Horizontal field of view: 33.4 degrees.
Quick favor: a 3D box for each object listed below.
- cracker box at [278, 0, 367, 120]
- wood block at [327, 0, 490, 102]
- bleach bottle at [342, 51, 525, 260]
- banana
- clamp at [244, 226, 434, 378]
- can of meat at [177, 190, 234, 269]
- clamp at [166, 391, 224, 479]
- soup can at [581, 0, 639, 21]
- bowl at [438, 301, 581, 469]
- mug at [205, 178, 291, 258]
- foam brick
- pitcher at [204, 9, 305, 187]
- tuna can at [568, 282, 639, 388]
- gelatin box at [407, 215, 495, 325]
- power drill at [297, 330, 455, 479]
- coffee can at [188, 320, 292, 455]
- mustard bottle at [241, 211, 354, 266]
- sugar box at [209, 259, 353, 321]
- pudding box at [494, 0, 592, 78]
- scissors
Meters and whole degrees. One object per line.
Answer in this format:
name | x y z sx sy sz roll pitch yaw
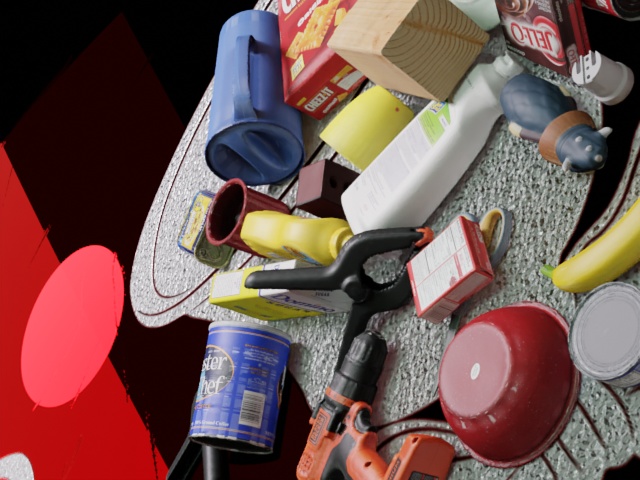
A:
cracker box | 0.019 -0.292 1.418 0.164 0.072 0.213 -39 42 36
wood block | 0.093 -0.225 1.202 0.090 0.090 0.206 -54 19 1
bleach bottle | 0.129 -0.098 1.158 0.251 0.068 0.102 -48 39 24
banana | 0.267 -0.011 0.933 0.198 0.037 0.069 -45 41 30
clamp | 0.043 0.061 1.165 0.210 0.164 0.036 -30 12 17
can of meat | -0.156 -0.018 1.523 0.084 0.057 0.102 22 89 59
clamp | -0.151 0.247 1.380 0.120 0.039 0.171 -17 54 44
soup can | 0.276 -0.256 1.033 0.068 0.068 0.102 -62 33 9
bowl | 0.161 0.127 0.988 0.162 0.055 0.162 -31 48 43
mug | -0.096 -0.031 1.421 0.093 0.081 0.117 -55 35 18
foam brick | 0.017 -0.056 1.279 0.051 0.078 0.053 -19 58 48
pitcher | -0.089 -0.208 1.464 0.149 0.144 0.243 -40 39 40
tuna can | 0.254 0.081 0.901 0.086 0.033 0.086 -32 47 42
gelatin box | 0.131 0.031 1.077 0.089 0.030 0.073 -44 37 33
power drill | 0.058 0.200 1.092 0.188 0.057 0.184 29 99 60
coffee can | -0.094 0.178 1.279 0.103 0.102 0.140 -15 60 51
mustard bottle | -0.008 0.001 1.263 0.192 0.096 0.058 8 79 56
sugar box | -0.048 0.064 1.288 0.177 0.093 0.048 -8 66 53
pudding box | 0.222 -0.222 1.072 0.039 0.090 0.114 -28 33 -9
scissors | 0.137 0.054 1.100 0.202 0.016 0.096 -64 31 6
